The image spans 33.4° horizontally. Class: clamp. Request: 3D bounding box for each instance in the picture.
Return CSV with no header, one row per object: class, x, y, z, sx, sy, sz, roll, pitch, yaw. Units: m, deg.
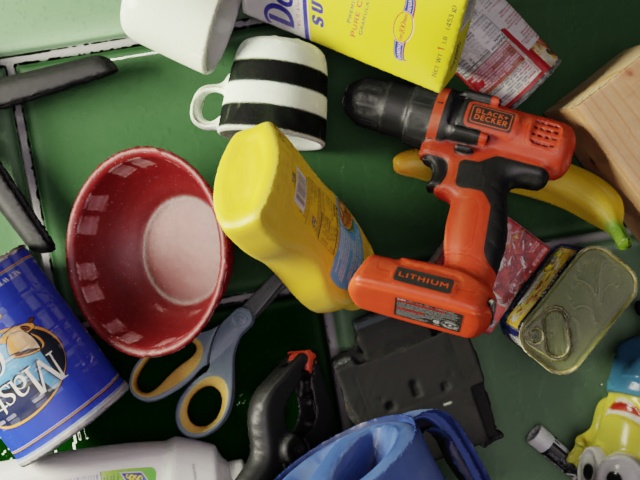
clamp,-0.021,0.178,0.861,0.120,0.039,0.171,34,67,-37
clamp,-0.273,-0.105,0.847,0.210,0.036,0.164,26,90,-3

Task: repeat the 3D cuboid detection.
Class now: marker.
marker,0.225,0.202,0.903,0.121,0.020,0.020,40,90,-5

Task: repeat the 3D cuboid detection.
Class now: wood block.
wood block,0.285,-0.048,0.855,0.090,0.091,0.206,-38,95,0

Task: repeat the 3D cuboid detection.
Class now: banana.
banana,0.160,-0.048,0.857,0.198,0.069,0.037,18,119,16

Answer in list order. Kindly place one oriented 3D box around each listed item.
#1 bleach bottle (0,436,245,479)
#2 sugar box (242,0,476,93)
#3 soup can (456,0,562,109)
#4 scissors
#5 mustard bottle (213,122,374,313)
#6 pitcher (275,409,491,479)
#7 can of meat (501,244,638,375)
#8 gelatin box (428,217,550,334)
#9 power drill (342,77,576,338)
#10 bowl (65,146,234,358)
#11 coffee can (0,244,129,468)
bleach bottle,-0.176,0.218,0.861,0.250,0.068,0.102,-7,95,-5
sugar box,0.028,-0.188,0.810,0.176,0.048,0.093,22,132,12
soup can,0.132,-0.156,0.851,0.068,0.068,0.102,-45,94,0
scissors,-0.060,0.086,0.873,0.201,0.016,0.096,-31,78,-1
mustard bottle,-0.006,0.001,0.821,0.058,0.096,0.191,-18,139,25
pitcher,0.075,0.251,0.768,0.149,0.145,0.243,-29,98,11
can of meat,0.196,0.052,0.859,0.057,0.084,0.102,38,90,-5
gelatin box,0.134,0.021,0.881,0.073,0.030,0.089,35,91,-5
power drill,0.084,-0.032,0.803,0.184,0.057,0.187,15,67,12
bowl,-0.122,0.009,0.833,0.162,0.055,0.162,1,92,32
coffee can,-0.231,0.089,0.829,0.103,0.103,0.140,-35,95,-1
